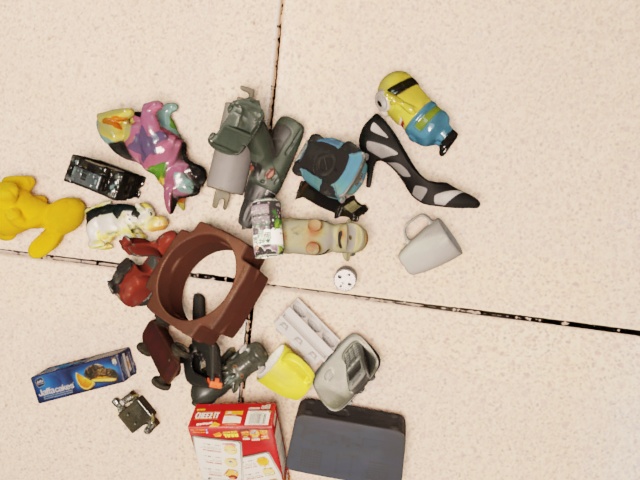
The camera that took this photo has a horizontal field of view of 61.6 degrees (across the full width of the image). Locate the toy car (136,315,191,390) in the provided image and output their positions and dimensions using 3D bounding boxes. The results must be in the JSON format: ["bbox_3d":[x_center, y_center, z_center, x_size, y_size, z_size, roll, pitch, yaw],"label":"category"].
[{"bbox_3d":[-0.304,0.216,1.051,0.053,0.202,0.089,34,88,-36],"label":"toy car"}]

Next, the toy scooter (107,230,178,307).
[{"bbox_3d":[-0.359,0.050,1.061,0.075,0.135,0.184,40,96,32],"label":"toy scooter"}]

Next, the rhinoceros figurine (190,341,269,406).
[{"bbox_3d":[-0.183,0.263,1.071,0.190,0.112,0.073,-36,88,15],"label":"rhinoceros figurine"}]

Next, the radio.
[{"bbox_3d":[0.055,0.401,1.068,0.230,0.073,0.131,8,104,4],"label":"radio"}]

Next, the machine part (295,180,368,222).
[{"bbox_3d":[0.022,-0.076,1.048,0.139,0.084,0.039,24,122,12],"label":"machine part"}]

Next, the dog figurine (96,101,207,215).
[{"bbox_3d":[-0.327,-0.156,1.059,0.192,0.108,0.219,-11,96,6],"label":"dog figurine"}]

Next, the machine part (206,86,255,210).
[{"bbox_3d":[-0.167,-0.177,1.054,0.079,0.079,0.243,15,95,5],"label":"machine part"}]

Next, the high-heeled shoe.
[{"bbox_3d":[0.189,-0.146,1.008,0.249,0.086,0.145,14,104,16],"label":"high-heeled shoe"}]

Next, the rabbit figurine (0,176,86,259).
[{"bbox_3d":[-0.570,-0.046,1.090,0.173,0.122,0.162,2,98,-13],"label":"rabbit figurine"}]

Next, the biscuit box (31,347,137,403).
[{"bbox_3d":[-0.496,0.284,1.130,0.203,0.059,0.062,-16,93,7],"label":"biscuit box"}]

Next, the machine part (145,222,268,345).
[{"bbox_3d":[-0.215,0.081,1.026,0.201,0.087,0.201,24,76,30],"label":"machine part"}]

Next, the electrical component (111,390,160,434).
[{"bbox_3d":[-0.387,0.363,1.132,0.078,0.045,0.102,-34,90,6],"label":"electrical component"}]

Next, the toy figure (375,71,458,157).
[{"bbox_3d":[0.182,-0.239,1.010,0.180,0.082,0.089,41,65,9],"label":"toy figure"}]

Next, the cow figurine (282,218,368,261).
[{"bbox_3d":[-0.002,-0.003,1.038,0.195,0.127,0.085,2,89,21],"label":"cow figurine"}]

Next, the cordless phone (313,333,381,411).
[{"bbox_3d":[0.052,0.268,1.010,0.089,0.184,0.146,40,97,-3],"label":"cordless phone"}]

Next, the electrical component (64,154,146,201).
[{"bbox_3d":[-0.426,-0.121,1.056,0.115,0.134,0.058,19,95,6],"label":"electrical component"}]

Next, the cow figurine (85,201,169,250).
[{"bbox_3d":[-0.394,-0.042,1.095,0.167,0.068,0.098,-16,84,5],"label":"cow figurine"}]

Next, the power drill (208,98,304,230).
[{"bbox_3d":[-0.118,-0.145,0.986,0.086,0.207,0.232,25,81,29],"label":"power drill"}]

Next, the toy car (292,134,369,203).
[{"bbox_3d":[0.029,-0.130,1.020,0.162,0.102,0.109,28,90,40],"label":"toy car"}]

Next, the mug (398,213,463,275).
[{"bbox_3d":[0.199,0.011,1.029,0.107,0.081,0.109,-37,96,17],"label":"mug"}]
